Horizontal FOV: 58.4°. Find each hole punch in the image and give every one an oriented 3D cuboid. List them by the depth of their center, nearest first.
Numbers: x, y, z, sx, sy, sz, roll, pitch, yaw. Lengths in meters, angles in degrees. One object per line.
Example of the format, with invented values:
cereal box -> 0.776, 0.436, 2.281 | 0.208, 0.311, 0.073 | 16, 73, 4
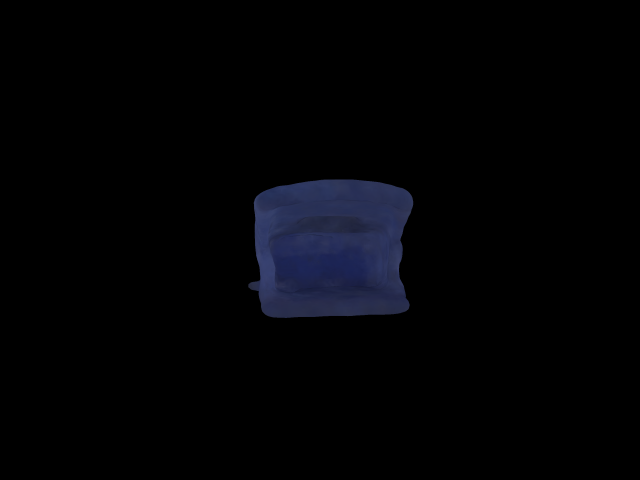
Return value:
hole punch -> 0.004, 0.001, 0.400 | 0.109, 0.091, 0.101 | -1, 9, -7
